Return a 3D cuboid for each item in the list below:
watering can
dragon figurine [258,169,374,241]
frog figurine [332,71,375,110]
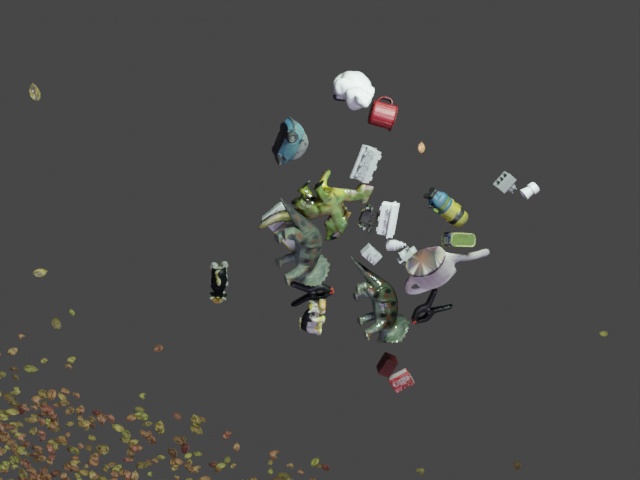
[{"bbox_3d":[0.457,0.091,1.918,0.346,0.106,0.221,-33,143,10],"label":"watering can"},{"bbox_3d":[0.006,-0.092,1.830,0.409,0.124,0.239,-36,115,3],"label":"dragon figurine"},{"bbox_3d":[0.111,-0.489,1.680,0.137,0.162,0.121,17,106,-11],"label":"frog figurine"}]
